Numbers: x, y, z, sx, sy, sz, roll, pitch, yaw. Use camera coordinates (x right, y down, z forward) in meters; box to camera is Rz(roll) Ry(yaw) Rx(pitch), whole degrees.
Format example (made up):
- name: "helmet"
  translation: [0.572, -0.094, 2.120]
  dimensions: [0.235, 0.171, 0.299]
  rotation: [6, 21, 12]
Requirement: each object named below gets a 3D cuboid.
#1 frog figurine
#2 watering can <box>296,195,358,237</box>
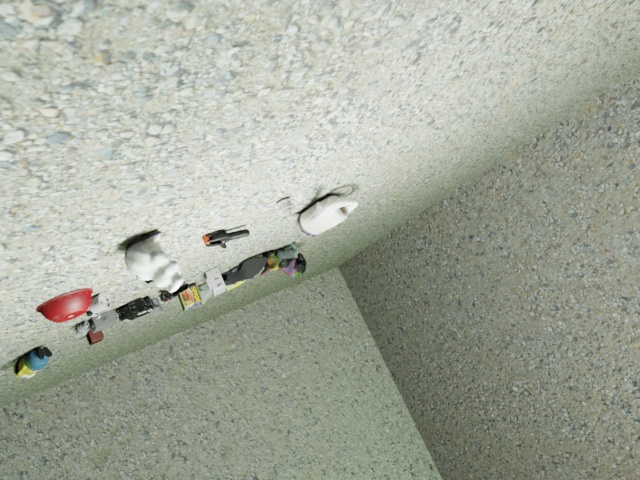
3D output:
- name: "frog figurine"
  translation: [-0.432, 0.071, 1.336]
  dimensions: [0.135, 0.161, 0.123]
  rotation: [-33, 167, 36]
- name: "watering can"
  translation: [0.006, -0.092, 1.837]
  dimensions: [0.222, 0.105, 0.349]
  rotation: [-30, 171, 27]
